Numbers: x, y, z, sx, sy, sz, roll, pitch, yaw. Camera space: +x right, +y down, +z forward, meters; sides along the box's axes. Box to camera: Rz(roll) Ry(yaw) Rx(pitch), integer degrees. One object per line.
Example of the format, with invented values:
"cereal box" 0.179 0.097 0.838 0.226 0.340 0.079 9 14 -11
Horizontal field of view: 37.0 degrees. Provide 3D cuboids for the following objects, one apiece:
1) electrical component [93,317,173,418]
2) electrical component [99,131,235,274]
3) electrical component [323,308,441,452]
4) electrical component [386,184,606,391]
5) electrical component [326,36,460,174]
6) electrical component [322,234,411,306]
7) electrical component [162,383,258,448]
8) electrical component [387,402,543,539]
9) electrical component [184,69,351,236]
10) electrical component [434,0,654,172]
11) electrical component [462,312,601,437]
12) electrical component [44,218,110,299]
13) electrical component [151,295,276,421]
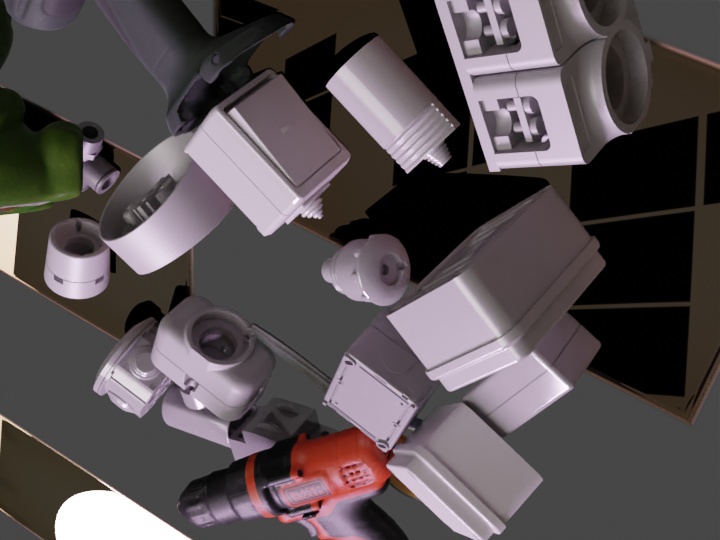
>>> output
"electrical component" -0.189 0.085 0.934 0.051 0.080 0.080 37 139 1
"electrical component" -0.140 -0.046 0.772 0.099 0.099 0.064 -16 119 46
"electrical component" 0.020 0.080 0.773 0.062 0.061 0.096 37 147 9
"electrical component" 0.080 0.011 0.619 0.057 0.113 0.078 52 139 -4
"electrical component" 0.023 -0.093 0.633 0.081 0.043 0.043 47 140 -2
"electrical component" 0.000 0.000 0.732 0.062 0.048 0.048 -1 123 48
"electrical component" -0.135 0.112 0.938 0.077 0.043 0.079 13 130 32
"electrical component" 0.068 0.140 0.745 0.078 0.057 0.113 44 169 2
"electrical component" -0.054 -0.073 0.700 0.096 0.061 0.061 47 140 -2
"electrical component" 0.087 -0.134 0.510 0.062 0.089 0.150 1 123 39
"electrical component" 0.096 0.053 0.693 0.076 0.047 0.083 43 140 2
"electrical component" -0.239 -0.011 0.915 0.055 0.055 0.047 32 135 15
"electrical component" -0.120 0.069 0.881 0.095 0.053 0.059 37 139 9
